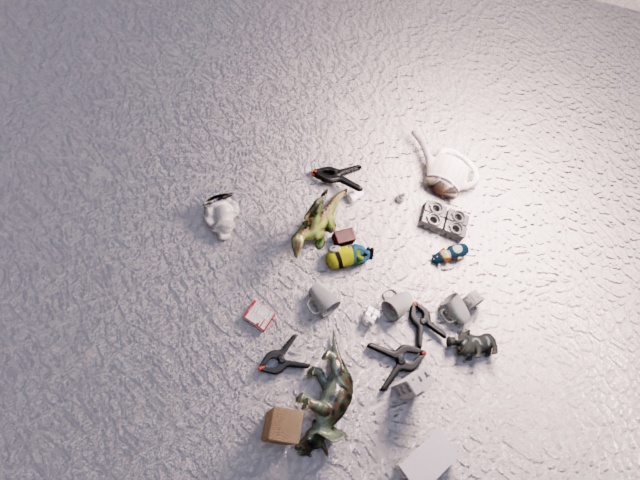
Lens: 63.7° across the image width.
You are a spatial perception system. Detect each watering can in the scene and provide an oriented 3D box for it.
[{"bbox_3d":[0.501,-0.306,2.156,0.348,0.102,0.228,30,64,2],"label":"watering can"}]

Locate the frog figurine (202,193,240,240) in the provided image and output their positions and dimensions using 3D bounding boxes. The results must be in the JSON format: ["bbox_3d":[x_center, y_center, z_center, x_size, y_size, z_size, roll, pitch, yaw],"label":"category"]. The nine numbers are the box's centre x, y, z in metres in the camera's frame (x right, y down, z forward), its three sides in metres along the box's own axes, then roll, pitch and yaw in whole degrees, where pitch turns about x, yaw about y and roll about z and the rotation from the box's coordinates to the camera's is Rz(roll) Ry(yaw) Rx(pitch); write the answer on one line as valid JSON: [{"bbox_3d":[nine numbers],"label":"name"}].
[{"bbox_3d":[-0.354,-0.084,1.879,0.139,0.123,0.157,-25,110,-30],"label":"frog figurine"}]

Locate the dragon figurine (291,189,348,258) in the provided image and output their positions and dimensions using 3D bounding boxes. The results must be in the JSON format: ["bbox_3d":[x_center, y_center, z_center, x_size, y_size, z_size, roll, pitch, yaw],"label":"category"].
[{"bbox_3d":[0.006,-0.094,1.876,0.122,0.238,0.417,30,65,6],"label":"dragon figurine"}]
